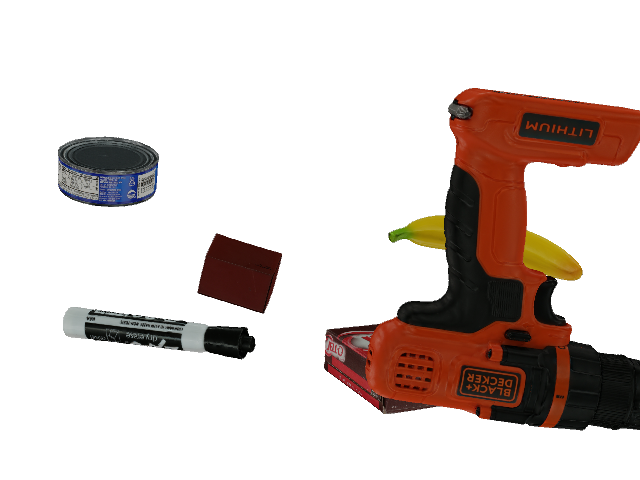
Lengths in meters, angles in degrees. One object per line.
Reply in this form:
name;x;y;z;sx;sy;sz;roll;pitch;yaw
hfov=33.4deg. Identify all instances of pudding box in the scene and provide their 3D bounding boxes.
pudding box;0.072;0.091;0.800;0.113;0.039;0.090;-2;16;-29

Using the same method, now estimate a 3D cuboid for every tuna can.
tuna can;-0.184;-0.060;0.923;0.086;0.034;0.086;6;24;-3

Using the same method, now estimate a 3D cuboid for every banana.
banana;0.173;0.006;1.102;0.198;0.037;0.069;10;36;16

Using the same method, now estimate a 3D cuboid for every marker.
marker;-0.097;0.055;0.641;0.121;0.020;0.020;5;1;17

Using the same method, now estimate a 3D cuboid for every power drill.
power drill;0.128;0.014;0.601;0.184;0.188;0.057;8;9;-5

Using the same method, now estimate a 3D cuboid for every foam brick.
foam brick;-0.088;0.036;1.160;0.078;0.051;0.053;18;30;2
